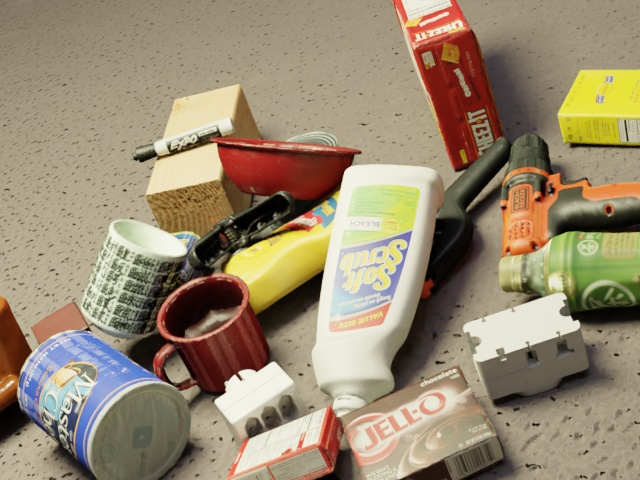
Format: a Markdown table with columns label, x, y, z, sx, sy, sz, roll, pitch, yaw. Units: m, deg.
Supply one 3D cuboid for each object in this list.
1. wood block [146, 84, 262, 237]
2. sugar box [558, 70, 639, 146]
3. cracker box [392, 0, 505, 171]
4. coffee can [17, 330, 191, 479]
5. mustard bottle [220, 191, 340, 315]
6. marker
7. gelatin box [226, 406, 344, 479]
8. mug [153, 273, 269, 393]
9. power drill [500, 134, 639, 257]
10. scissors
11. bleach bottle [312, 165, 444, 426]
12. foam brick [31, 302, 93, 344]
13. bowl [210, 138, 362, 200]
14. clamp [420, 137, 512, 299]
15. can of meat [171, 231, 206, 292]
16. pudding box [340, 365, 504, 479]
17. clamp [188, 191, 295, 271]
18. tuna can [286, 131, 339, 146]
| label | x | y | z | sx | sy | sz | roll | pitch | yaw |
| --- | --- | --- | --- | --- | --- | --- | --- | --- | --- |
| wood block | -0.133 | -0.087 | 1.269 | 0.091 | 0.090 | 0.206 | -13 | 36 | 13 |
| sugar box | 0.349 | -0.140 | 1.118 | 0.176 | 0.048 | 0.093 | 2 | 41 | 32 |
| cracker box | 0.143 | -0.207 | 1.214 | 0.072 | 0.164 | 0.213 | -19 | 35 | 7 |
| coffee can | -0.200 | 0.153 | 0.980 | 0.102 | 0.103 | 0.141 | -40 | 39 | -24 |
| mustard bottle | -0.007 | 0.001 | 1.095 | 0.191 | 0.058 | 0.096 | -33 | 17 | -6 |
| marker | -0.157 | -0.114 | 1.220 | 0.121 | 0.020 | 0.020 | -17 | 36 | 5 |
| gelatin box | -0.027 | 0.180 | 0.886 | 0.089 | 0.030 | 0.073 | -23 | 11 | 13 |
| mug | -0.106 | 0.099 | 1.018 | 0.117 | 0.081 | 0.093 | -40 | 39 | -23 |
| power drill | 0.266 | -0.054 | 1.028 | 0.188 | 0.057 | 0.184 | -15 | 41 | 26 |
| scissors | -0.025 | -0.014 | 1.175 | 0.096 | 0.016 | 0.201 | 30 | 74 | 24 |
| bleach bottle | 0.052 | 0.051 | 0.979 | 0.103 | 0.068 | 0.250 | 3 | 60 | 11 |
| foam brick | -0.248 | 0.114 | 1.079 | 0.051 | 0.078 | 0.053 | -29 | 36 | -12 |
| bowl | -0.038 | -0.075 | 1.133 | 0.162 | 0.055 | 0.162 | 5 | 7 | -1 |
| clamp | 0.123 | -0.027 | 1.094 | 0.165 | 0.036 | 0.210 | -19 | 36 | 20 |
| can of meat | -0.177 | 0.039 | 1.157 | 0.102 | 0.057 | 0.084 | -8 | 36 | 19 |
| pudding box | 0.082 | 0.162 | 0.872 | 0.113 | 0.039 | 0.090 | -22 | 37 | -1 |
| clamp | -0.098 | -0.002 | 1.103 | 0.120 | 0.039 | 0.172 | -29 | 1 | -21 |
| tuna can | -0.015 | -0.090 | 1.256 | 0.086 | 0.033 | 0.086 | -14 | 36 | 11 |
